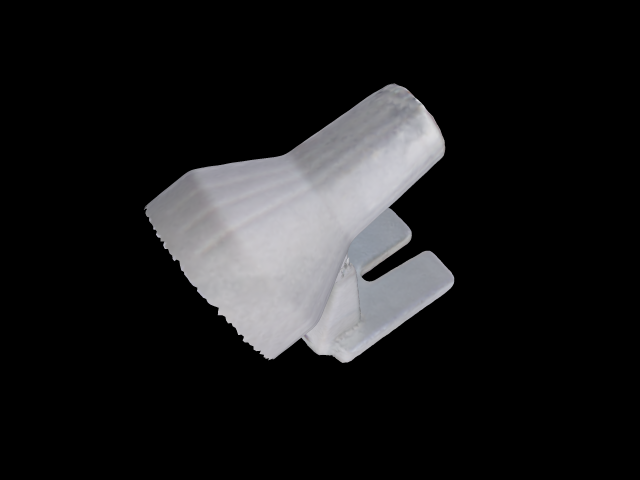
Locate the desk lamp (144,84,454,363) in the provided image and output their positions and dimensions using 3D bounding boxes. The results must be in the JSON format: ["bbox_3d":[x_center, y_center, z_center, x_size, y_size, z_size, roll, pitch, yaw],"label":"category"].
[{"bbox_3d":[0.004,0.001,0.400,0.203,0.214,0.117,-32,64,-18],"label":"desk lamp"}]
